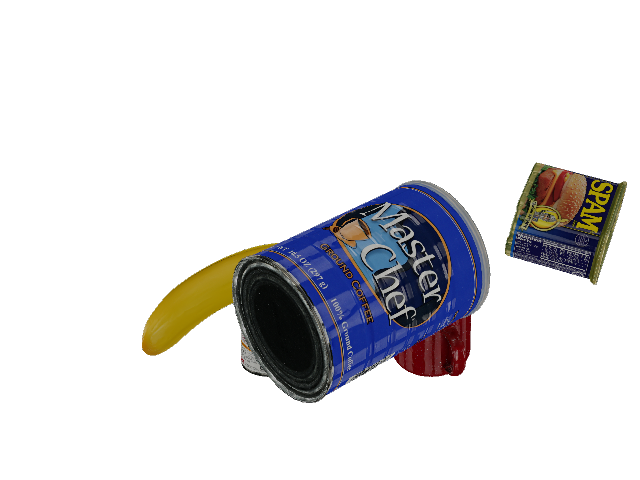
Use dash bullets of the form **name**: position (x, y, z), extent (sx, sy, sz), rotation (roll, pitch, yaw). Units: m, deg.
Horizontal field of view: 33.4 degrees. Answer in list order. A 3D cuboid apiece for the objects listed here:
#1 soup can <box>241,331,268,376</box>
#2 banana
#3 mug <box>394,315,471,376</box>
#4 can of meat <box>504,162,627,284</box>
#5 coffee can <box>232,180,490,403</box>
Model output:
- **soup can**: position (-0.058, 0.097, 1.232), extent (0.068, 0.102, 0.068), rotation (2, 25, -1)
- **banana**: position (-0.076, 0.045, 0.886), extent (0.198, 0.037, 0.069), rotation (-22, -50, 14)
- **mug**: position (0.117, 0.090, 1.076), extent (0.093, 0.081, 0.117), rotation (-17, 38, -15)
- **can of meat**: position (0.220, -0.018, 0.955), extent (0.084, 0.057, 0.102), rotation (17, 48, 17)
- **coffee can**: position (0.027, 0.031, 0.709), extent (0.140, 0.103, 0.103), rotation (-25, 14, -31)
